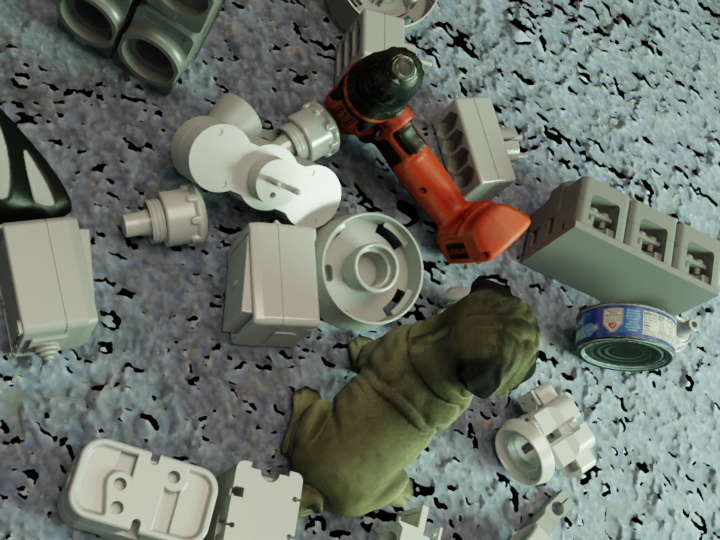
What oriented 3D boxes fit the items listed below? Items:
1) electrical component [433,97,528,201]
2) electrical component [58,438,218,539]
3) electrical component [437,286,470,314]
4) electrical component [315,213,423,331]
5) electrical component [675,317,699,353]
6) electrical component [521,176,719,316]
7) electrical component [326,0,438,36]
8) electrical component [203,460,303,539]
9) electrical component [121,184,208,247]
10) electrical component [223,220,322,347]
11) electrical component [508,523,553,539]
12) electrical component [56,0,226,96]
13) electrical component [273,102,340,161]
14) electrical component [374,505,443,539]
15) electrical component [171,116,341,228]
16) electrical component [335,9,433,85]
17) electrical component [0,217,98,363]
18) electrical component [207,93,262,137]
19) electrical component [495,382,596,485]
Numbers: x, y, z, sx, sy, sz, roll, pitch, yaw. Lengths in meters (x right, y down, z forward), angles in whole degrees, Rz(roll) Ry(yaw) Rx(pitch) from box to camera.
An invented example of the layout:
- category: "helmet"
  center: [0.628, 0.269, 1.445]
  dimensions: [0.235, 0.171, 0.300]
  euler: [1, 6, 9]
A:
- category: "electrical component"
  center: [0.118, -0.109, 0.968]
  dimensions: [0.076, 0.047, 0.083]
  euler: [-7, 73, -27]
- category: "electrical component"
  center: [-0.152, 0.155, 0.731]
  dimensions: [0.095, 0.059, 0.053]
  euler: [21, 63, -16]
- category: "electrical component"
  center: [0.086, 0.047, 0.893]
  dimensions: [0.066, 0.048, 0.055]
  euler: [23, 70, -15]
- category: "electrical component"
  center: [0.000, 0.000, 0.875]
  dimensions: [0.099, 0.064, 0.099]
  euler: [3, 82, -25]
- category: "electrical component"
  center: [0.281, 0.058, 0.968]
  dimensions: [0.035, 0.061, 0.035]
  euler: [9, 66, -21]
- category: "electrical component"
  center: [0.235, -0.018, 0.961]
  dimensions: [0.150, 0.089, 0.061]
  euler: [24, 62, -15]
- category: "electrical component"
  center: [0.020, -0.257, 0.973]
  dimensions: [0.099, 0.064, 0.099]
  euler: [9, 66, -21]
- category: "electrical component"
  center: [-0.078, 0.186, 0.754]
  dimensions: [0.050, 0.056, 0.089]
  euler: [17, 64, -18]
- category: "electrical component"
  center: [-0.150, -0.038, 0.819]
  dimensions: [0.062, 0.048, 0.048]
  euler: [-11, 75, -20]
- category: "electrical component"
  center: [-0.071, 0.006, 0.827]
  dimensions: [0.061, 0.062, 0.096]
  euler: [4, 68, -23]
- category: "electrical component"
  center: [0.135, 0.231, 0.836]
  dimensions: [0.055, 0.055, 0.047]
  euler: [-38, 85, -31]
- category: "electrical component"
  center: [-0.156, -0.216, 0.803]
  dimensions: [0.105, 0.186, 0.060]
  euler: [33, 60, -10]
- category: "electrical component"
  center: [-0.051, -0.108, 0.893]
  dimensions: [0.062, 0.048, 0.048]
  euler: [-31, 85, -25]
- category: "electrical component"
  center: [0.042, 0.222, 0.804]
  dimensions: [0.064, 0.042, 0.081]
  euler: [25, 62, -16]
- category: "electrical component"
  center: [-0.071, -0.071, 0.827]
  dimensions: [0.138, 0.074, 0.052]
  euler: [21, 95, -35]
- category: "electrical component"
  center: [0.025, -0.184, 0.945]
  dimensions: [0.077, 0.066, 0.047]
  euler: [10, 66, -21]
- category: "electrical component"
  center: [-0.217, 0.018, 0.754]
  dimensions: [0.061, 0.062, 0.096]
  euler: [-8, 74, -27]
- category: "electrical component"
  center: [-0.116, -0.105, 0.864]
  dimensions: [0.044, 0.044, 0.065]
  euler: [43, 64, -4]
- category: "electrical component"
  center: [0.148, 0.139, 0.877]
  dimensions: [0.057, 0.058, 0.078]
  euler: [-25, 82, -33]
